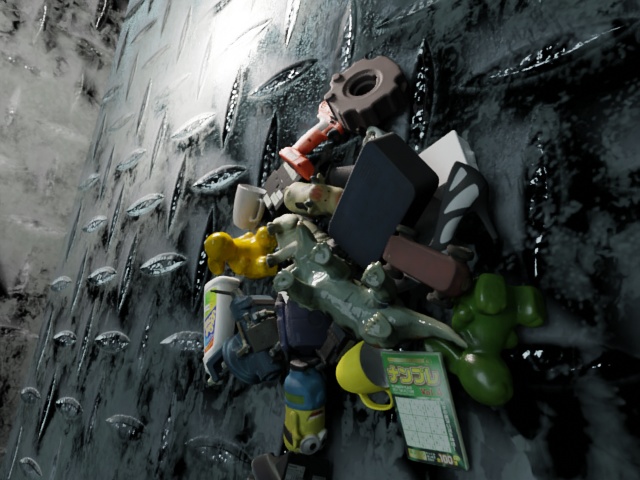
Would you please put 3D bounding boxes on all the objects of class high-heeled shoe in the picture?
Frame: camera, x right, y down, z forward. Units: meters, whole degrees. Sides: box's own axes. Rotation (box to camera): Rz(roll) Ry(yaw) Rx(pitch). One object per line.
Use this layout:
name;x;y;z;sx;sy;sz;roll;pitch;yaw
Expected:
high-heeled shoe;0.176;-0.015;0.893;0.249;0.086;0.145;-32;83;16

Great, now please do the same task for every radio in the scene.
radio;0.106;-0.059;0.947;0.131;0.073;0.229;47;140;23

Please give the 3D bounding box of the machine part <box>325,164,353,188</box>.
machine part;0.070;-0.138;1.142;0.139;0.039;0.084;0;82;47

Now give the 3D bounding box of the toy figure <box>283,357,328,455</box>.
toy figure;-0.028;0.308;0.998;0.089;0.082;0.180;-176;82;-70

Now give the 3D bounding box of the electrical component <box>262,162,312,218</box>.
electrical component;-0.080;-0.120;1.287;0.134;0.058;0.115;-50;40;21

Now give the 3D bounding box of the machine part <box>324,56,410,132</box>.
machine part;0.097;-0.310;1.126;0.179;0.056;0.179;-15;50;19

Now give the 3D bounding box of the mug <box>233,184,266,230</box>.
mug;-0.174;-0.077;1.366;0.110;0.081;0.107;32;110;45

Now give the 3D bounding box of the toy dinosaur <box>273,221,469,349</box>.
toy dinosaur;0.067;0.105;0.871;0.405;0.192;0.131;32;85;34

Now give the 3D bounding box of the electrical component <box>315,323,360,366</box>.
electrical component;0.054;0.179;0.989;0.119;0.074;0.048;-54;40;13

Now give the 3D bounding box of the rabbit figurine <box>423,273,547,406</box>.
rabbit figurine;0.225;0.147;0.768;0.159;0.121;0.170;-19;57;51

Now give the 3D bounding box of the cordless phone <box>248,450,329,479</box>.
cordless phone;-0.087;0.430;0.974;0.184;0.146;0.089;-15;55;41

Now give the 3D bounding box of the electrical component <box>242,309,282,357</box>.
electrical component;-0.109;0.184;1.068;0.078;0.045;0.102;-22;80;11

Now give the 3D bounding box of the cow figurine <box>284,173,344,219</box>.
cow figurine;-0.008;-0.088;1.137;0.195;0.127;0.085;11;85;53

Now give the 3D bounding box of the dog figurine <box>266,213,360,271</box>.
dog figurine;-0.001;0.000;1.112;0.191;0.121;0.172;-12;63;18

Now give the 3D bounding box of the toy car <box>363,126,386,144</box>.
toy car;0.139;-0.143;1.035;0.056;0.073;0.202;-41;47;35

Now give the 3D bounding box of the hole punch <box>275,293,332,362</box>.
hole punch;-0.021;0.168;1.052;0.092;0.115;0.142;-26;55;30

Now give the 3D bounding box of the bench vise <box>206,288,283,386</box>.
bench vise;-0.182;0.231;1.174;0.240;0.129;0.224;-44;71;27

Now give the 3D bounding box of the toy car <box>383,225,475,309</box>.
toy car;0.159;0.036;0.812;0.202;0.053;0.089;29;103;64

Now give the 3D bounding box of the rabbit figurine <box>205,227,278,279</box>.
rabbit figurine;-0.203;0.024;1.274;0.162;0.173;0.122;-11;70;41
